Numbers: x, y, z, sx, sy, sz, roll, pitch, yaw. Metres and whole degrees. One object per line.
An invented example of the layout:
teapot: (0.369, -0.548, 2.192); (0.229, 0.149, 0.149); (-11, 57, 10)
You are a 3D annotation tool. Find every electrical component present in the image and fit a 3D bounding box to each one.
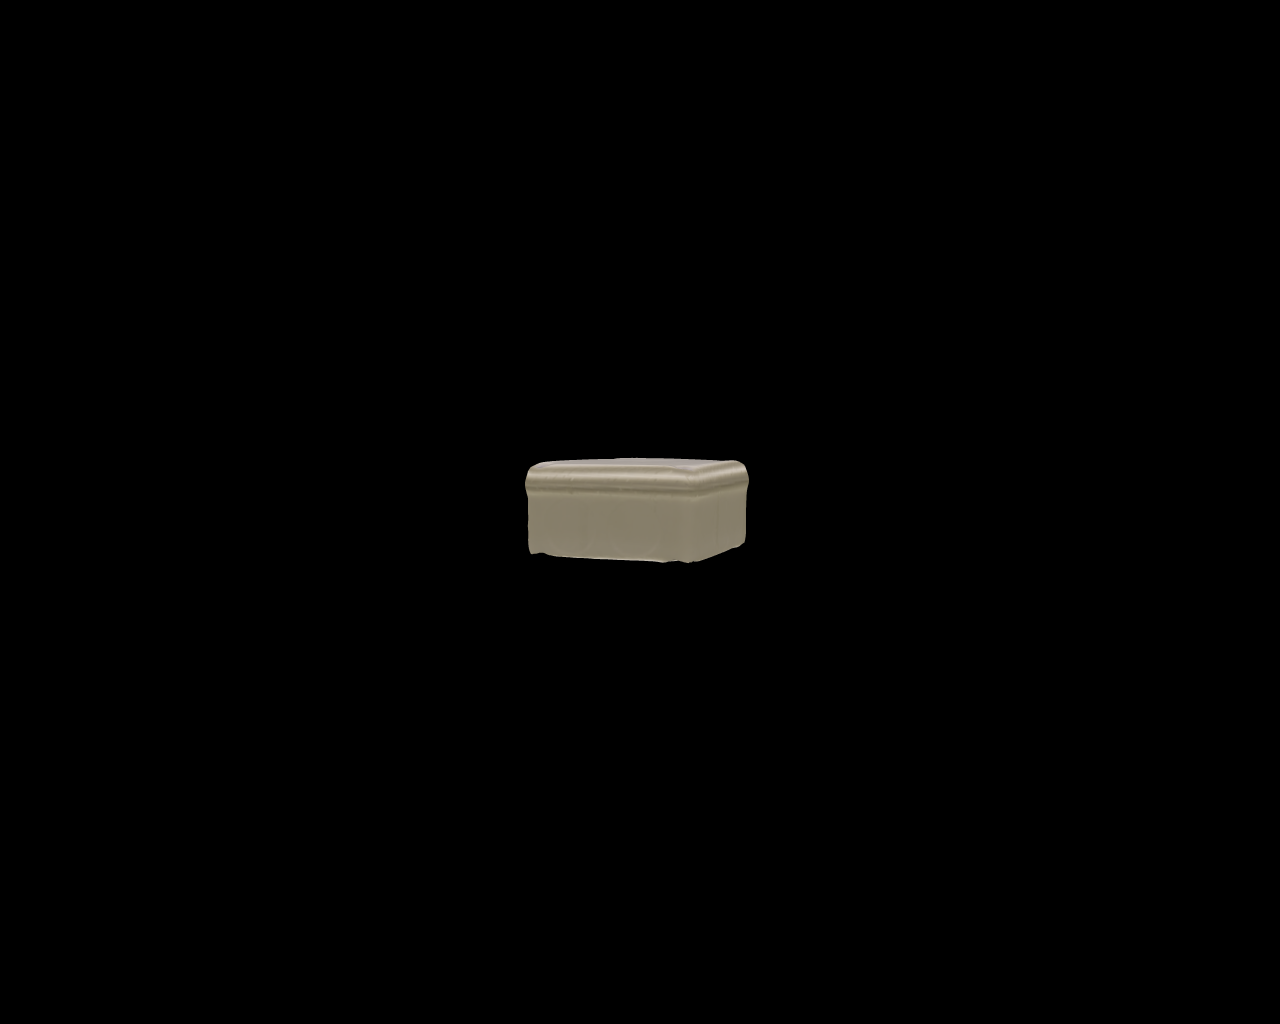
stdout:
electrical component: (0.001, -0.003, 0.650); (0.109, 0.056, 0.109); (2, 5, 24)
